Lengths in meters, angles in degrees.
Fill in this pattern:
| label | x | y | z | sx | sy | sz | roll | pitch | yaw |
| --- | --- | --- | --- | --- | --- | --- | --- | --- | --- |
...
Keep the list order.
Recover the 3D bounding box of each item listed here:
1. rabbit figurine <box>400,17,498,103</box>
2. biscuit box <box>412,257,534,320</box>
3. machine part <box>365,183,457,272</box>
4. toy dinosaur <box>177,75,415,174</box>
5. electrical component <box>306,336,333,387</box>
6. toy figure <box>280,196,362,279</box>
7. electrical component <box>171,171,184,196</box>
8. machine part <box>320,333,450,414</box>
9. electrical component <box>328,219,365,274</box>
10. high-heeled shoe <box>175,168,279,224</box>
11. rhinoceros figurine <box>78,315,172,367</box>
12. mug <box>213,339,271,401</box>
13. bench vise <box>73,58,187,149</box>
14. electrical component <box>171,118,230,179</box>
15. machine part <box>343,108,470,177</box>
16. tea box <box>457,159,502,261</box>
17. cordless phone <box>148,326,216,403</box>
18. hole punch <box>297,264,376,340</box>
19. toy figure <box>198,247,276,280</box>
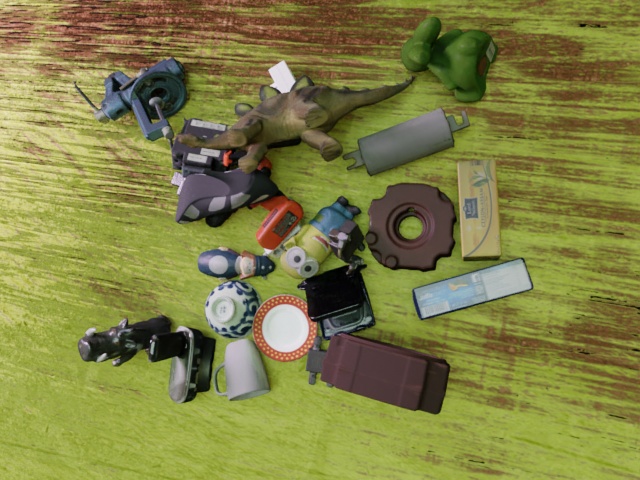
| label | x | y | z | sx | sy | sz | roll | pitch | yaw |
| --- | --- | --- | --- | --- | --- | --- | --- | --- | --- |
| rabbit figurine | 0.219 | -0.334 | 0.996 | 0.170 | 0.159 | 0.121 | 18 | 97 | 31 |
| biscuit box | 0.268 | 0.089 | 0.957 | 0.203 | 0.062 | 0.059 | -18 | 79 | 12 |
| machine part | 0.170 | -0.024 | 1.002 | 0.180 | 0.056 | 0.179 | -2 | 81 | 13 |
| toy dinosaur | -0.027 | -0.234 | 0.994 | 0.472 | 0.104 | 0.199 | -11 | 41 | -7 |
| electrical component | 0.006 | 0.231 | 1.021 | 0.063 | 0.021 | 0.094 | 7 | 91 | 1 |
| toy figure | 0.001 | -0.001 | 1.030 | 0.082 | 0.089 | 0.180 | 38 | 80 | 11 |
| electrical component | -0.268 | -0.120 | 1.136 | 0.119 | 0.047 | 0.074 | 23 | 88 | 15 |
| machine part | 0.114 | 0.219 | 0.907 | 0.201 | 0.201 | 0.087 | 13 | 84 | 16 |
| electrical component | 0.053 | 0.012 | 0.984 | 0.045 | 0.102 | 0.078 | 30 | 66 | 38 |
| high-heeled shoe | -0.189 | -0.077 | 1.046 | 0.145 | 0.249 | 0.086 | 14 | 66 | -26 |
| rhinoceros figurine | -0.380 | 0.198 | 1.054 | 0.112 | 0.190 | 0.073 | -31 | 75 | 37 |
| mug | -0.156 | 0.253 | 1.044 | 0.110 | 0.080 | 0.107 | -19 | 67 | 16 |
| bench vise | -0.373 | -0.284 | 1.139 | 0.224 | 0.128 | 0.241 | -25 | 57 | -9 |
| electrical component | -0.237 | -0.180 | 1.092 | 0.115 | 0.058 | 0.134 | 10 | 54 | -1 |
| machine part | 0.162 | -0.182 | 1.015 | 0.243 | 0.079 | 0.079 | -18 | 78 | 11 |
| tea box | 0.283 | -0.050 | 0.954 | 0.068 | 0.098 | 0.169 | -2 | 84 | 15 |
| cordless phone | -0.276 | 0.240 | 1.019 | 0.089 | 0.184 | 0.146 | 6 | 84 | 11 |
| hole punch | 0.038 | 0.117 | 1.010 | 0.142 | 0.092 | 0.116 | -21 | 42 | 12 |
| toy figure | -0.168 | 0.051 | 1.084 | 0.155 | 0.058 | 0.064 | 3 | 122 | 14 |
